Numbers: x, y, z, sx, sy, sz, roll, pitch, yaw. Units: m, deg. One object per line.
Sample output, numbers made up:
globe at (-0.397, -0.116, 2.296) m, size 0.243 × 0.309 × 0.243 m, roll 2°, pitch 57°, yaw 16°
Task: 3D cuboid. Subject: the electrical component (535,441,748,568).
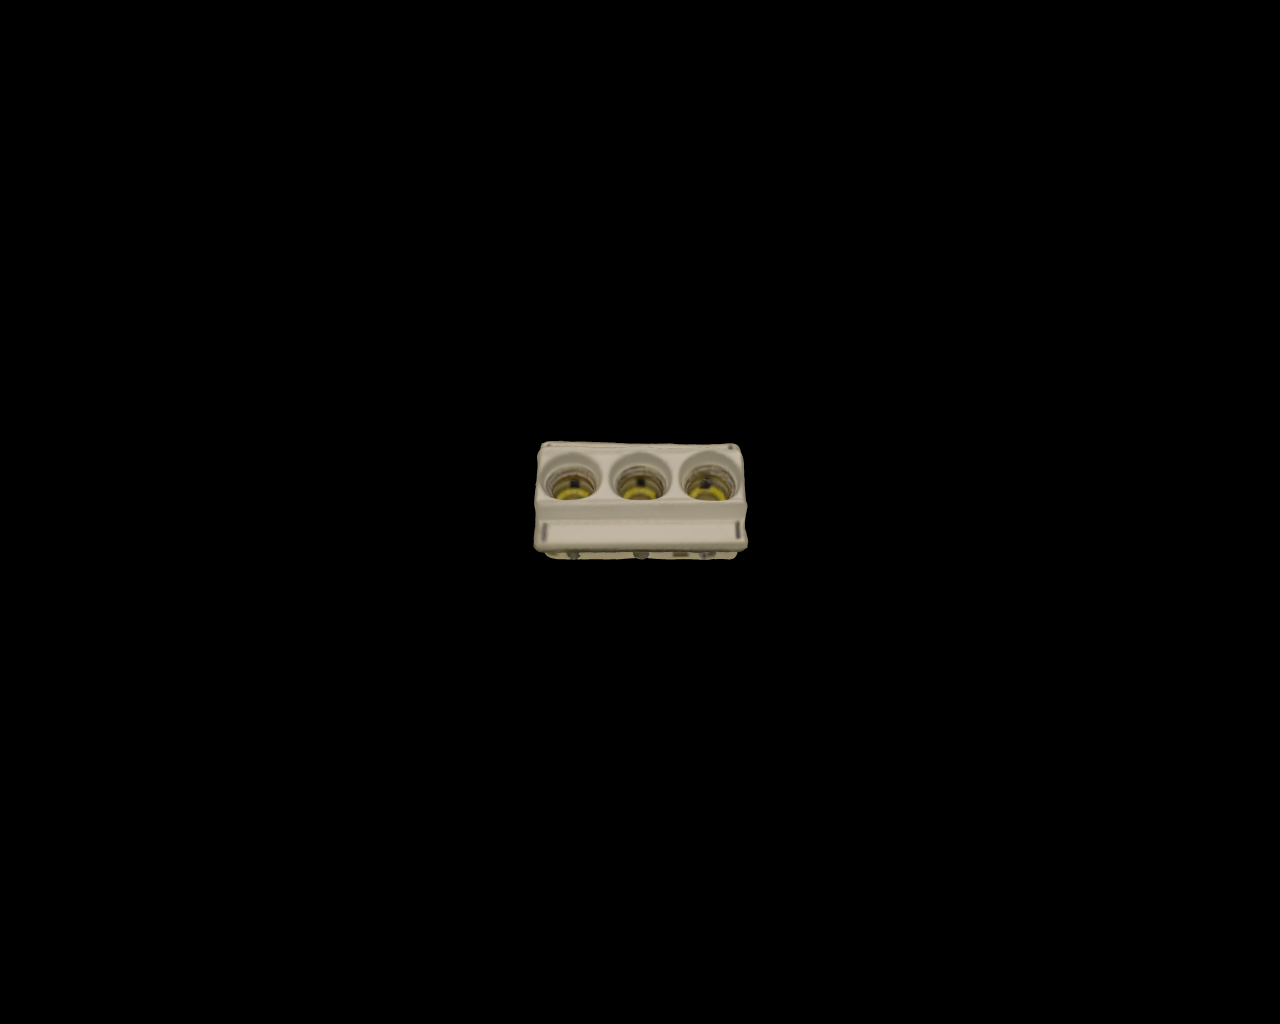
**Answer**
electrical component at (0.001, -0.003, 0.650) m, size 0.121 × 0.079 × 0.063 m, roll 0°, pitch -37°, yaw 0°
